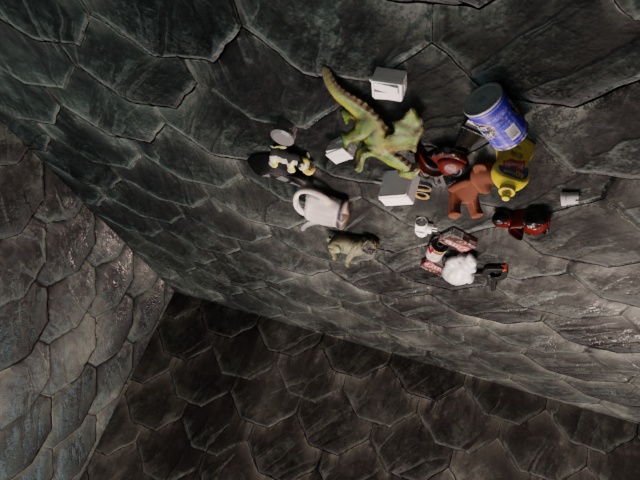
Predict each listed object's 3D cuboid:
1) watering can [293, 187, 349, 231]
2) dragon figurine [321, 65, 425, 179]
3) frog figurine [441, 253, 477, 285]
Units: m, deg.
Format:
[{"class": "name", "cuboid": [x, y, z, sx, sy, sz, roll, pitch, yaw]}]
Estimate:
[{"class": "watering can", "cuboid": [0.006, -0.101, 2.006, 0.225, 0.106, 0.341, 16, 156, 10]}, {"class": "dragon figurine", "cuboid": [0.173, -0.320, 1.439, 0.242, 0.125, 0.402, -6, 131, 29]}, {"class": "frog figurine", "cuboid": [0.551, 0.115, 2.000, 0.136, 0.124, 0.158, 48, 160, -11]}]
